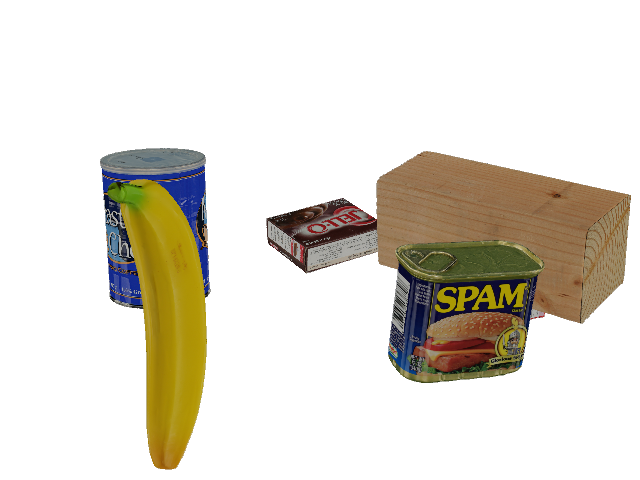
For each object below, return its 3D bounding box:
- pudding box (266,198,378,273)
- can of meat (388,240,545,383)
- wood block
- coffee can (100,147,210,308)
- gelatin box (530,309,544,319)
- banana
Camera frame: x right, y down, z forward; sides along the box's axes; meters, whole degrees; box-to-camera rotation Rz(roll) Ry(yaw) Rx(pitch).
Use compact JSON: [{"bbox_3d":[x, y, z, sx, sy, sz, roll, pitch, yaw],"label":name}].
[{"bbox_3d":[0.006,-0.007,1.247,0.113,0.039,0.090,-18,31,-28],"label":"pudding box"},{"bbox_3d":[0.100,0.050,0.754,0.102,0.084,0.057,-2,23,-19],"label":"can of meat"},{"bbox_3d":[0.160,-0.009,0.961,0.206,0.090,0.090,16,32,34],"label":"wood block"},{"bbox_3d":[-0.163,-0.014,1.062,0.103,0.140,0.103,-1,15,0],"label":"coffee can"},{"bbox_3d":[0.221,0.032,1.175,0.030,0.089,0.073,-10,30,-21],"label":"gelatin box"},{"bbox_3d":[-0.095,0.041,0.633,0.037,0.198,0.069,10,32,26],"label":"banana"}]
